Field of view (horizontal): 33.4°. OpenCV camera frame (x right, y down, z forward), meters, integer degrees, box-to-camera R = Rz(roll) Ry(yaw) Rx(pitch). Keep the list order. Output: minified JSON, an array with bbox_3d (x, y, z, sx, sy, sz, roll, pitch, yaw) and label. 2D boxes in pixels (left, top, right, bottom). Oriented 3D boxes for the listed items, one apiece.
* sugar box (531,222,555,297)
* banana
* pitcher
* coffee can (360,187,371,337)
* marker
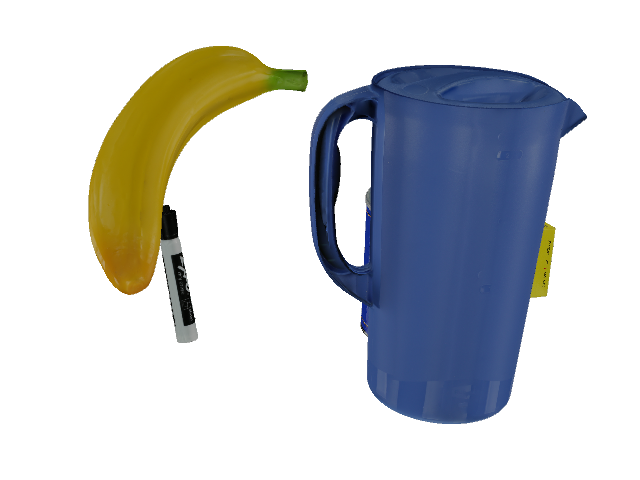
[{"bbox_3d":[0.192,0.027,1.280,0.176,0.093,0.048,-6,20,-23],"label":"sugar box"},{"bbox_3d":[-0.074,-0.051,0.547,0.070,0.037,0.197,18,45,15],"label":"banana"},{"bbox_3d":[0.083,0.002,0.755,0.149,0.243,0.144,17,24,32],"label":"pitcher"},{"bbox_3d":[0.092,0.022,1.033,0.103,0.140,0.103,1,25,-1],"label":"coffee can"},{"bbox_3d":[-0.125,0.029,0.921,0.020,0.121,0.020,-8,13,2],"label":"marker"}]
